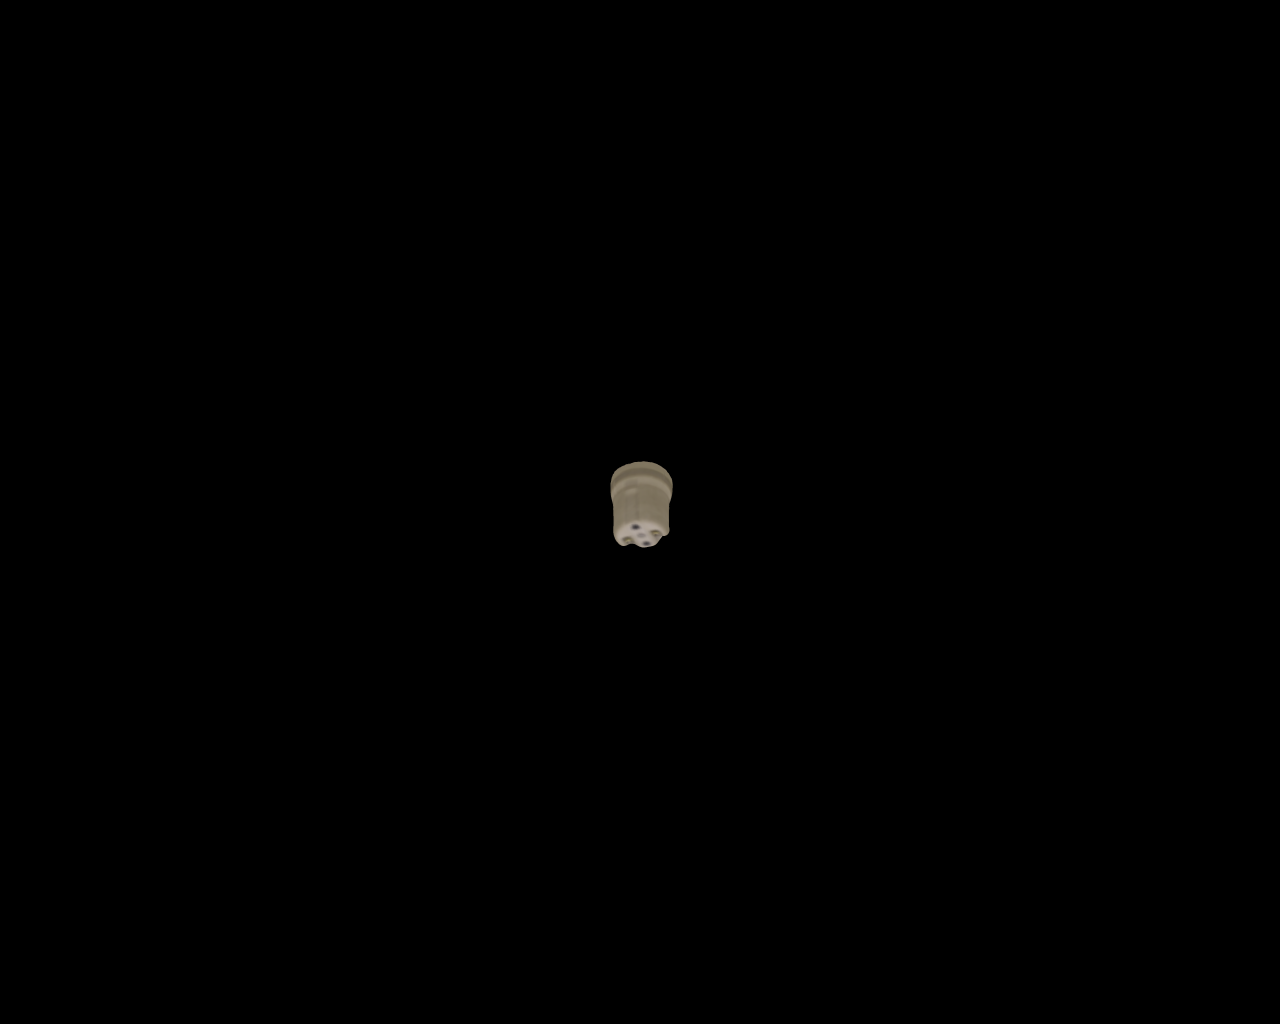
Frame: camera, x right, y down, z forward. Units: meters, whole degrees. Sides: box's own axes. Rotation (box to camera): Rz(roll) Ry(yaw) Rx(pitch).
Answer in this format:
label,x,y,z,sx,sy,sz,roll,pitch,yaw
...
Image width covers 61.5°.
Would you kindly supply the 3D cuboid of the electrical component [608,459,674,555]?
label,x,y,z,sx,sy,sz,roll,pitch,yaw
electrical component,0.001,-0.003,0.650,0.040,0.046,0.040,0,-42,0
